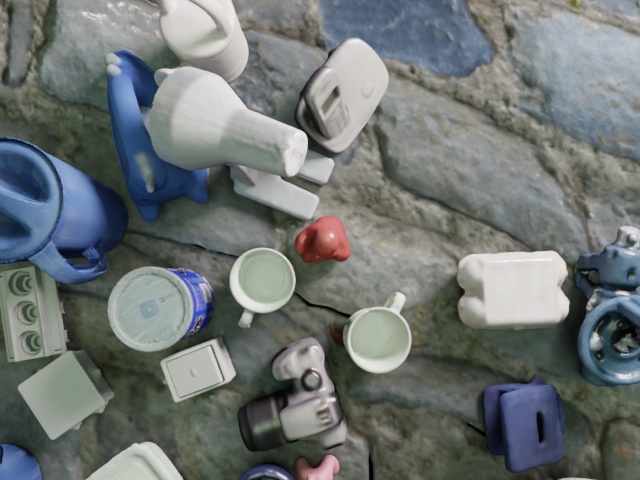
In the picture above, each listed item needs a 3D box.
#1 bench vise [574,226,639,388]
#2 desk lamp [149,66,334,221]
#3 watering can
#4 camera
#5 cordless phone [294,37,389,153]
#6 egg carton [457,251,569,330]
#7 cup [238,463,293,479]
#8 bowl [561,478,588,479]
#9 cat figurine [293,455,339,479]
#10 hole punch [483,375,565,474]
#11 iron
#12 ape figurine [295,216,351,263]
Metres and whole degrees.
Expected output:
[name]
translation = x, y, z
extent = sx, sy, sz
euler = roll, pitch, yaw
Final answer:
[bench vise]
translation = 0.377, 0.090, 0.707
extent = 0.121, 0.219, 0.207
euler = -14, 87, 0
[desk lamp]
translation = -0.089, -0.117, 0.727
extent = 0.203, 0.213, 0.118
euler = 22, 87, 2
[watering can]
translation = -0.157, -0.272, 0.746
extent = 0.101, 0.194, 0.173
euler = 3, 87, 1
[camera]
translation = -0.043, 0.219, 0.764
extent = 0.137, 0.101, 0.143
euler = -19, 87, 0
[cordless phone]
translation = 0.028, -0.202, 0.745
extent = 0.094, 0.185, 0.148
euler = 31, 88, 3
[egg carton]
translation = 0.263, 0.070, 0.785
extent = 0.150, 0.069, 0.107
euler = -3, 87, 1
[cup]
translation = -0.071, 0.349, 0.760
extent = 0.091, 0.095, 0.118
euler = 10, 87, 1
[bowl]
translation = 0.337, 0.393, 0.764
extent = 0.167, 0.074, 0.167
euler = 0, 87, 1
[cat figurine]
translation = 0.001, 0.361, 0.748
extent = 0.067, 0.117, 0.128
euler = -11, 87, 0
[hole punch]
translation = 0.278, 0.245, 0.764
extent = 0.101, 0.091, 0.109
euler = -5, 87, 1
[iron]
translation = -0.243, -0.161, 0.767
extent = 0.118, 0.141, 0.258
euler = -21, 87, 0
[ape figurine]
translation = 0.007, 0.003, 0.780
extent = 0.078, 0.092, 0.076
euler = 31, 88, 2
